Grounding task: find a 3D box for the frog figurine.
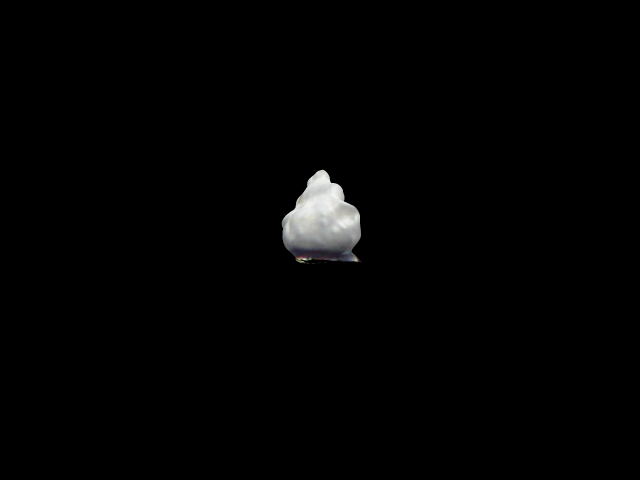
[{"bbox_3d":[0.003,-0.043,0.850,0.137,0.160,0.122,-6,-10,39],"label":"frog figurine"}]
